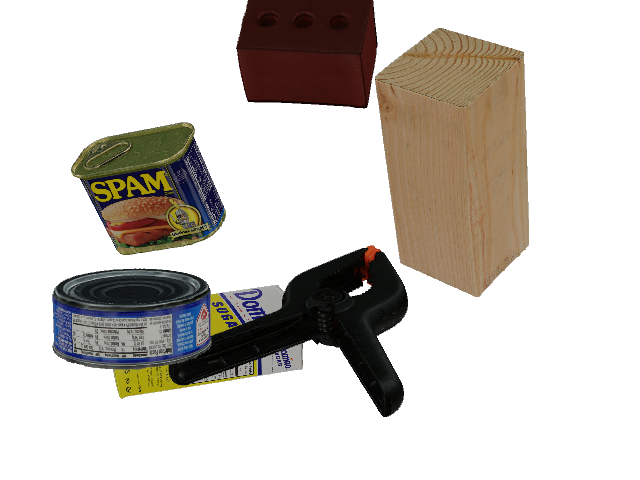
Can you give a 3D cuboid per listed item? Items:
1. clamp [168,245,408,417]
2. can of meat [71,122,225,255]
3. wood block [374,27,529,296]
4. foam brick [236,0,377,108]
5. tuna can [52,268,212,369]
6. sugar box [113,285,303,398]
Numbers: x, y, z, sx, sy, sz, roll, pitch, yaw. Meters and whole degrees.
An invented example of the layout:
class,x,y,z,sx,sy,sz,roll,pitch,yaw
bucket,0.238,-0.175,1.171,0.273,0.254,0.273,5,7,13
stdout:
class,x,y,z,sx,sy,sz,roll,pitch,yaw
clamp,-0.004,0.057,0.770,0.165,0.036,0.209,3,25,15
can of meat,-0.136,-0.040,0.862,0.102,0.084,0.057,-8,35,19
wood block,0.119,-0.065,0.924,0.091,0.206,0.090,25,52,35
foam brick,-0.007,-0.118,0.653,0.078,0.053,0.051,4,-30,11
tuna can,-0.102,0.040,0.579,0.086,0.034,0.086,1,12,0
sugar box,-0.112,0.093,1.016,0.176,0.048,0.093,-10,35,-12
